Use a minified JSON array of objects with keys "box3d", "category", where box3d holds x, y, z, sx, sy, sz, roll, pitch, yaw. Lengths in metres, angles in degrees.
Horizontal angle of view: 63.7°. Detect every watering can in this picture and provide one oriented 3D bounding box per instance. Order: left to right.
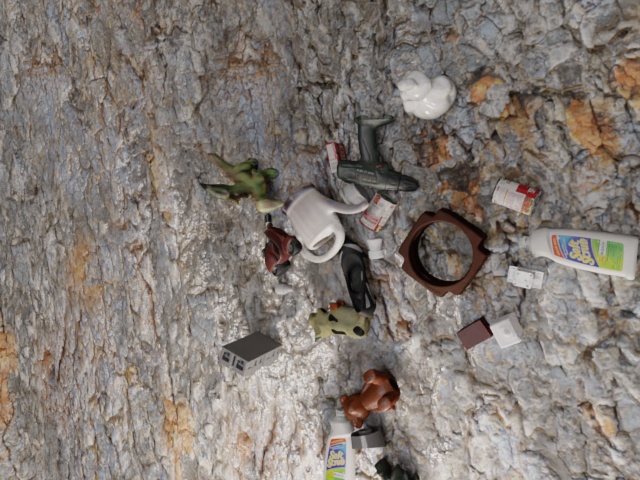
[{"box3d":[0.005,-0.075,1.495,0.226,0.105,0.340,54,138,14],"category":"watering can"}]

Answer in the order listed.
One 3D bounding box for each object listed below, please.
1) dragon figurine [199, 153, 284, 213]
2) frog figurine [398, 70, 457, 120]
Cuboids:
[{"box3d":[-0.266,-0.180,1.593,0.413,0.245,0.120,26,111,23],"category":"dragon figurine"},{"box3d":[0.275,-0.376,1.325,0.136,0.160,0.123,-15,88,29],"category":"frog figurine"}]
